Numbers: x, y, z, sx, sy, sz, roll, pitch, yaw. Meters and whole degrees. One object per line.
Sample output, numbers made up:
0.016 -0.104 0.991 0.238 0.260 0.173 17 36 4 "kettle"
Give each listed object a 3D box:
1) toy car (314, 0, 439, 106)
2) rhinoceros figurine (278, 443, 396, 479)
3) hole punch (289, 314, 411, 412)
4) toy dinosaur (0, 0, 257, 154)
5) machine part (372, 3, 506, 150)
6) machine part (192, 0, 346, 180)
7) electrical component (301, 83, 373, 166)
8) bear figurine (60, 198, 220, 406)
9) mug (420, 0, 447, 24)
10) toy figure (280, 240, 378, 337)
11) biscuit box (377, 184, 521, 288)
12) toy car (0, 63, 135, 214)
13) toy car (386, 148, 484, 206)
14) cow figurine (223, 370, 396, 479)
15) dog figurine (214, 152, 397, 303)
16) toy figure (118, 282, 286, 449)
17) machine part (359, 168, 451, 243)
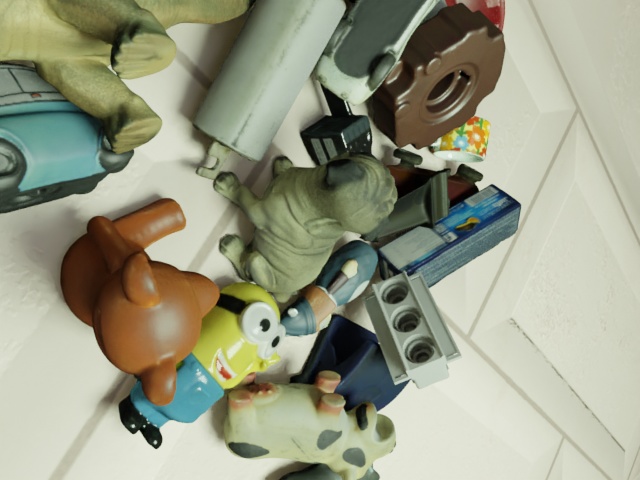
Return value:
0.070 -0.234 0.549 0.073 0.056 0.201 34 92 -2 "toy car"
0.019 0.300 0.690 0.190 0.073 0.112 -19 99 -34 "rhinoceros figurine"
0.048 0.170 0.676 0.142 0.092 0.115 32 81 -43 "hole punch"
-0.178 -0.162 0.358 0.471 0.105 0.198 -20 71 -51 "toy dinosaur"
0.142 -0.187 0.644 0.179 0.056 0.179 -27 152 -16 "machine part"
-0.049 -0.164 0.509 0.079 0.079 0.243 23 100 -40 "machine part"
0.021 -0.117 0.605 0.048 0.075 0.119 -39 125 -29 "electrical component"
-0.130 0.037 0.430 0.132 0.196 0.120 -20 107 -37 "bear figurine"
0.092 -0.251 0.621 0.107 0.109 0.081 -24 84 -28 "mug"
0.008 0.062 0.634 0.154 0.058 0.064 -46 149 -26 "toy figure"
0.176 0.001 0.723 0.203 0.059 0.062 -28 137 -15 "biscuit box"
-0.224 -0.077 0.394 0.161 0.109 0.102 -27 98 -43 "toy car"
0.146 -0.069 0.733 0.202 0.053 0.089 5 115 -39 "toy car"
-0.010 0.213 0.597 0.195 0.085 0.127 7 111 -8 "cow figurine"
-0.004 -0.002 0.531 0.121 0.191 0.172 -33 120 -30 "dog figurine"
-0.116 0.114 0.532 0.180 0.089 0.082 -40 153 -17 "toy figure"
0.107 -0.036 0.662 0.139 0.039 0.084 -22 131 -23 "machine part"
